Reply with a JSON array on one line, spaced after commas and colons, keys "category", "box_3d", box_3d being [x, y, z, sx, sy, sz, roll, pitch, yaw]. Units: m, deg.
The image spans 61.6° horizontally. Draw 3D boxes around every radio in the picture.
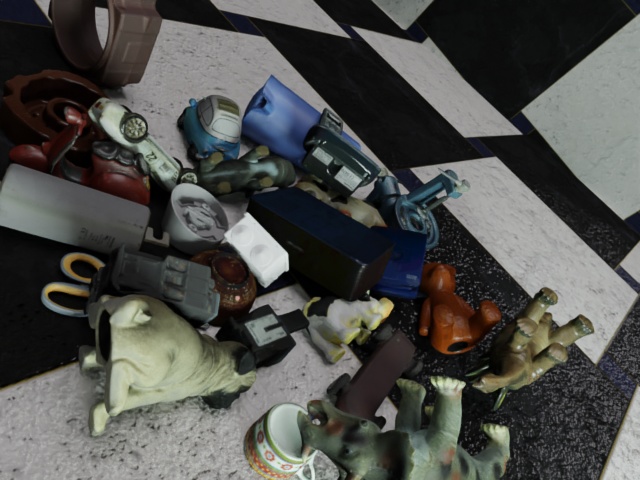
[{"category": "radio", "box_3d": [-0.002, -0.003, 0.873, 0.230, 0.073, 0.131, 32, 28, 21]}]

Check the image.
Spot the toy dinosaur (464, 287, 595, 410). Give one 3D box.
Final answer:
[{"category": "toy dinosaur", "box_3d": [0.356, 0.179, 0.929, 0.471, 0.198, 0.105, -13, 57, -50]}]

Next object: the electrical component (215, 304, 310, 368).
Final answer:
[{"category": "electrical component", "box_3d": [-0.072, 0.127, 0.726, 0.075, 0.047, 0.119, 51, 35, 17]}]

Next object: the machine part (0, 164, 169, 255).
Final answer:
[{"category": "machine part", "box_3d": [-0.307, -0.032, 0.671, 0.243, 0.079, 0.079, 20, 37, -26]}]

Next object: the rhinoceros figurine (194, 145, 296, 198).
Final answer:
[{"category": "rhinoceros figurine", "box_3d": [-0.122, -0.106, 0.916, 0.190, 0.112, 0.073, -12, 81, -34]}]

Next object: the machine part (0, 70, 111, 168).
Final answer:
[{"category": "machine part", "box_3d": [-0.377, -0.177, 0.801, 0.179, 0.056, 0.179, 25, 37, -20]}]

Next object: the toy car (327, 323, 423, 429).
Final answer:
[{"category": "toy car", "box_3d": [0.082, 0.199, 0.779, 0.089, 0.053, 0.202, 46, 38, 4]}]

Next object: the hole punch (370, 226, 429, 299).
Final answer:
[{"category": "hole punch", "box_3d": [0.129, 0.039, 0.947, 0.142, 0.092, 0.116, 11, 31, 9]}]

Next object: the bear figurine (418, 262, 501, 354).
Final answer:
[{"category": "bear figurine", "box_3d": [0.229, 0.100, 0.973, 0.120, 0.131, 0.196, -2, 50, -6]}]

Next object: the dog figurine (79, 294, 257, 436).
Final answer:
[{"category": "dog figurine", "box_3d": [-0.141, 0.116, 0.573, 0.190, 0.172, 0.121, -1, 60, -34]}]

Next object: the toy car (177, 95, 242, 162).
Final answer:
[{"category": "toy car", "box_3d": [-0.189, -0.207, 0.972, 0.109, 0.103, 0.162, 14, 38, -31]}]

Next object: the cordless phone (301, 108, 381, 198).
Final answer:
[{"category": "cordless phone", "box_3d": [0.043, -0.176, 1.014, 0.146, 0.088, 0.184, 35, 30, -14]}]

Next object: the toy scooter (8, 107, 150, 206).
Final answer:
[{"category": "toy scooter", "box_3d": [-0.303, -0.104, 0.710, 0.184, 0.135, 0.075, 18, 37, -29]}]

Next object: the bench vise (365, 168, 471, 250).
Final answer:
[{"category": "bench vise", "box_3d": [0.188, -0.072, 1.057, 0.129, 0.240, 0.224, 18, 54, -34]}]

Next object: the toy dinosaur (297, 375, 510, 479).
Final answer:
[{"category": "toy dinosaur", "box_3d": [0.149, 0.292, 0.666, 0.404, 0.131, 0.192, 41, 59, -34]}]

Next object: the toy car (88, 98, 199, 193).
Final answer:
[{"category": "toy car", "box_3d": [-0.251, -0.127, 0.792, 0.074, 0.056, 0.201, 33, -13, 44]}]

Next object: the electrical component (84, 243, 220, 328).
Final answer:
[{"category": "electrical component", "box_3d": [-0.186, 0.063, 0.614, 0.134, 0.115, 0.058, 20, 57, -29]}]

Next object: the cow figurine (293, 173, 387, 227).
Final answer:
[{"category": "cow figurine", "box_3d": [0.028, -0.064, 1.018, 0.195, 0.085, 0.127, 17, 36, -33]}]

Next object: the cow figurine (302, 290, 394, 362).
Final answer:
[{"category": "cow figurine", "box_3d": [0.043, 0.115, 0.837, 0.098, 0.068, 0.167, 41, 31, 20]}]

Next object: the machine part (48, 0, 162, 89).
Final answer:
[{"category": "machine part", "box_3d": [-0.373, -0.379, 0.915, 0.087, 0.201, 0.201, -18, 62, -49]}]
